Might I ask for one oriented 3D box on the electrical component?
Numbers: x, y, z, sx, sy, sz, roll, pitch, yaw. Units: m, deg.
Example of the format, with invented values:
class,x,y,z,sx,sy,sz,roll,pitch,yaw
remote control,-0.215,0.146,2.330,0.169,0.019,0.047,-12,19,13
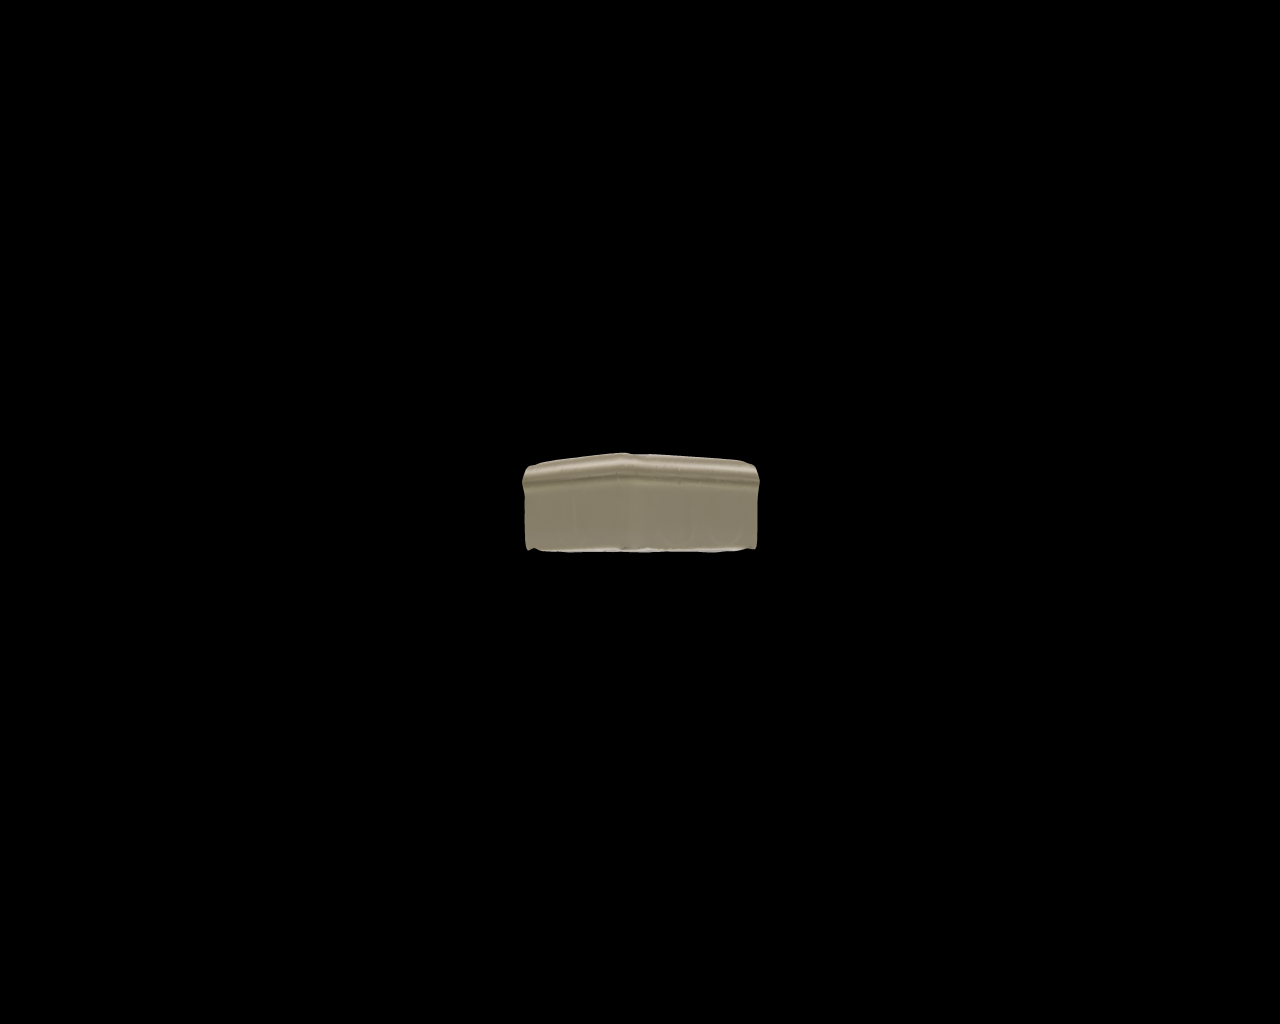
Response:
class,x,y,z,sx,sy,sz,roll,pitch,yaw
electrical component,0.001,-0.003,0.650,0.109,0.056,0.108,2,-3,-43
